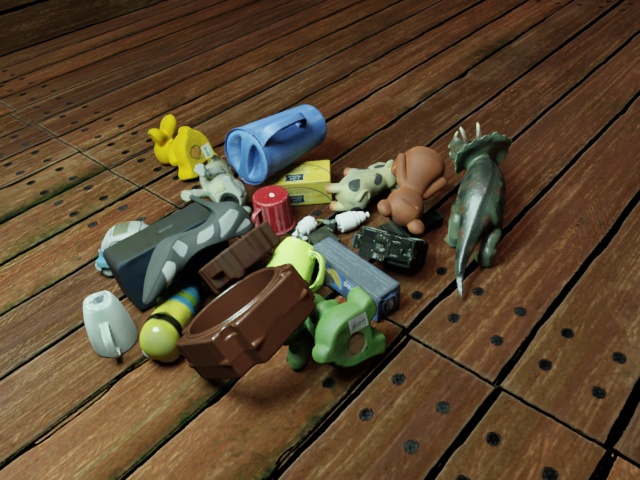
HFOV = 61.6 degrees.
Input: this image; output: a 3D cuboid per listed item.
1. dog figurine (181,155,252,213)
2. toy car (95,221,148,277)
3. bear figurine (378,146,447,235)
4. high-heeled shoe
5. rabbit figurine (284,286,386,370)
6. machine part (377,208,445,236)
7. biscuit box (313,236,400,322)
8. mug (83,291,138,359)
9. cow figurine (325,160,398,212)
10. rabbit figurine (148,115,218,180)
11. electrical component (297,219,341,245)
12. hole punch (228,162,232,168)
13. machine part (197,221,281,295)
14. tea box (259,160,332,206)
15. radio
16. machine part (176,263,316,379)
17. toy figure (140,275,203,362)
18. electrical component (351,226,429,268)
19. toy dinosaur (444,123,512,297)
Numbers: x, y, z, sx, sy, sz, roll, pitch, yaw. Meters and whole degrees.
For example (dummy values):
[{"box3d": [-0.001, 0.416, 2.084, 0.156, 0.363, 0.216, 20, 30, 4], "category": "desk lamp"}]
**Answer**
[{"box3d": [-0.222, -0.128, 1.296, 0.172, 0.121, 0.190, 43, 21, -4], "category": "dog figurine"}, {"box3d": [-0.398, 0.010, 1.134, 0.162, 0.102, 0.109, -5, 38, 0], "category": "toy car"}, {"box3d": [0.190, -0.096, 1.128, 0.120, 0.132, 0.196, 26, 69, -1], "category": "bear figurine"}, {"box3d": [-0.220, 0.029, 0.997, 0.086, 0.145, 0.248, -8, 55, 55], "category": "high-heeled shoe"}, {"box3d": [0.006, 0.154, 0.913, 0.159, 0.121, 0.170, -35, 28, -21], "category": "rabbit figurine"}, {"box3d": [0.195, -0.030, 1.143, 0.139, 0.039, 0.084, -19, 35, -12], "category": "machine part"}, {"box3d": [0.062, 0.070, 1.022, 0.063, 0.059, 0.203, -29, 43, -27], "category": "biscuit box"}, {"box3d": [-0.380, 0.152, 0.952, 0.081, 0.107, 0.110, -15, 38, -8], "category": "mug"}, {"box3d": [0.112, -0.129, 1.236, 0.127, 0.085, 0.195, 8, 31, 31], "category": "cow figurine"}, {"box3d": [-0.385, -0.238, 1.421, 0.173, 0.162, 0.122, 6, 50, 43], "category": "rabbit figurine"}, {"box3d": [-0.001, -0.004, 1.134, 0.102, 0.045, 0.078, -26, 41, -21], "category": "electrical component"}, {"box3d": [-0.178, -0.233, 1.427, 0.116, 0.092, 0.142, -31, 39, 17], "category": "hole punch"}, {"box3d": [-0.154, 0.034, 1.029, 0.179, 0.056, 0.179, -37, 5, 3], "category": "machine part"}, {"box3d": [-0.056, -0.135, 1.286, 0.170, 0.068, 0.098, -4, 38, 2], "category": "tea box"}, {"box3d": [-0.294, 0.030, 1.069, 0.229, 0.130, 0.073, -31, 44, -26], "category": "radio"}, {"box3d": [-0.122, 0.129, 0.882, 0.201, 0.087, 0.201, -17, 23, 50], "category": "machine part"}, {"box3d": [-0.267, 0.136, 0.968, 0.082, 0.089, 0.180, -3, 41, 17], "category": "toy figure"}, {"box3d": [0.133, 0.012, 1.042, 0.134, 0.058, 0.115, 15, 3, 25], "category": "electrical component"}, {"box3d": [0.317, -0.085, 1.071, 0.131, 0.191, 0.405, 2, 38, 14], "category": "toy dinosaur"}]
